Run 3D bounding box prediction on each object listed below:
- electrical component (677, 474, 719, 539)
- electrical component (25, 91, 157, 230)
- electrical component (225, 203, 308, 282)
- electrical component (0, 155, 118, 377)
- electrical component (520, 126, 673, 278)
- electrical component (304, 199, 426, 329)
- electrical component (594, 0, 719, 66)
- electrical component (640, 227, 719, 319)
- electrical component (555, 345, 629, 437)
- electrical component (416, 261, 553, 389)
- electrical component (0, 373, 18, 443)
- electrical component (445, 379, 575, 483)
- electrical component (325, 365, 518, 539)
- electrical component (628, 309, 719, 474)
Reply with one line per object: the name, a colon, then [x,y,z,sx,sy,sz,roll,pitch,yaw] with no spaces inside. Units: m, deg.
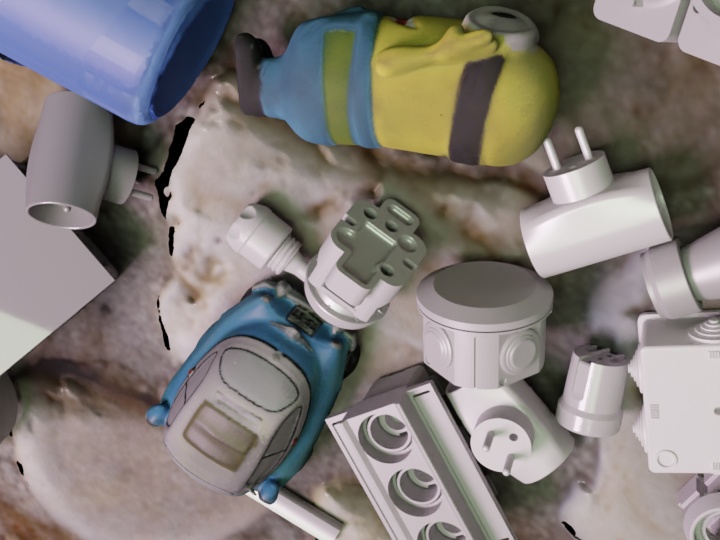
electrical component: [0.223,0.148,0.657,0.048,0.055,0.066,37,116,0]
electrical component: [-0.168,-0.065,0.687,0.079,0.077,0.043,15,157,-30]
electrical component: [-0.054,-0.014,0.689,0.061,0.035,0.035,38,116,-4]
electrical component: [-0.267,0.025,0.714,0.186,0.060,0.105,-40,96,-4]
electrical component: [0.129,-0.043,0.616,0.077,0.044,0.079,-18,105,22]
electrical component: [0.000,0.000,0.659,0.058,0.078,0.057,36,135,1]
electrical component: [0.187,-0.194,0.502,0.105,0.060,0.186,36,123,41]
electrical component: [0.194,0.001,0.613,0.055,0.045,0.045,-20,104,23]
electrical component: [0.144,0.074,0.661,0.040,0.040,0.046,11,108,12]
electrical component: [0.074,0.031,0.643,0.080,0.080,0.051,5,118,15]
electrical component: [-0.307,0.101,0.793,0.099,0.064,0.099,6,112,15]
electrical component: [0.090,0.098,0.664,0.043,0.079,0.077,-38,96,26]
electrical component: [0.043,0.129,0.698,0.079,0.063,0.121,-23,103,26]
electrical component: [0.211,0.073,0.634,0.100,0.048,0.099,-3,110,18]
